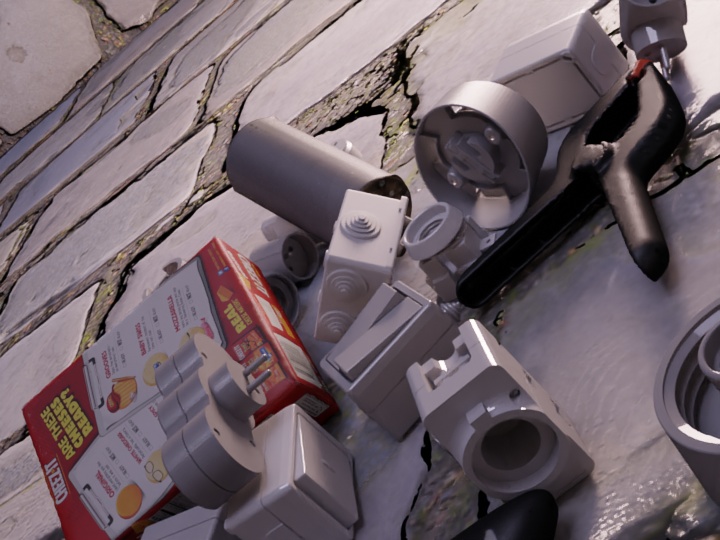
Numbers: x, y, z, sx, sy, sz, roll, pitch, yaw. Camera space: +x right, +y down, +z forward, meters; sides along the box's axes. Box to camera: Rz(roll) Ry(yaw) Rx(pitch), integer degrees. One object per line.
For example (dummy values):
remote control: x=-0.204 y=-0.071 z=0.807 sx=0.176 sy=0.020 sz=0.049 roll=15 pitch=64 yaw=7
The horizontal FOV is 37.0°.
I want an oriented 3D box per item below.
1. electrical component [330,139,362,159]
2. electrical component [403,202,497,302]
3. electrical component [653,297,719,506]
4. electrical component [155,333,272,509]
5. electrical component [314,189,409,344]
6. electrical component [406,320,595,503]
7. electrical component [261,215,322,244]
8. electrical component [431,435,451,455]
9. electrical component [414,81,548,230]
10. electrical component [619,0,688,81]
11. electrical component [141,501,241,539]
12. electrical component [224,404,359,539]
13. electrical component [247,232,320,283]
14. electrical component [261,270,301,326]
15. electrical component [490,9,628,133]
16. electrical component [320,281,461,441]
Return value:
electrical component: x=-0.011 y=-0.088 z=0.997 sx=0.045 sy=0.055 sz=0.045 roll=-34 pitch=28 yaw=21
electrical component: x=0.064 y=-0.015 z=0.762 sx=0.066 sy=0.055 sz=0.048 roll=-28 pitch=29 yaw=33
electrical component: x=0.181 y=0.049 z=0.470 sx=0.108 sy=0.060 sz=0.108 roll=-35 pitch=26 yaw=20
electrical component: x=-0.085 y=0.082 z=0.685 sx=0.074 sy=0.052 sz=0.138 roll=-41 pitch=29 yaw=9
electrical component: x=0.000 y=0.000 z=0.794 sx=0.099 sy=0.048 sz=0.099 roll=-76 pitch=-3 yaw=-48
electrical component: x=0.073 y=0.080 z=0.556 sx=0.050 sy=0.089 sz=0.055 roll=-40 pitch=25 yaw=11
electrical component: x=-0.058 y=-0.041 z=1.009 sx=0.081 sy=0.043 sz=0.043 roll=-20 pitch=34 yaw=43
electrical component: x=0.068 y=0.079 z=0.622 sx=0.062 sy=0.043 sz=0.043 roll=-47 pitch=24 yaw=-2
electrical component: x=0.088 y=-0.086 z=0.791 sx=0.099 sy=0.099 sz=0.064 roll=-18 pitch=29 yaw=45
electrical component: x=0.213 y=-0.175 z=0.773 sx=0.044 sy=0.077 sz=0.079 roll=-13 pitch=73 yaw=11
electrical component: x=-0.111 y=0.201 z=0.707 sx=0.083 sy=0.047 sz=0.075 roll=-28 pitch=29 yaw=33
electrical component: x=-0.040 y=0.133 z=0.685 sx=0.061 sy=0.062 sz=0.096 roll=-36 pitch=26 yaw=19
electrical component: x=-0.079 y=-0.005 z=0.986 sx=0.081 sy=0.043 sz=0.043 roll=-17 pitch=36 yaw=47
electrical component: x=-0.088 y=0.031 z=0.924 sx=0.057 sy=0.058 sz=0.078 roll=-8 pitch=17 yaw=47
electrical component: x=0.150 y=-0.151 z=0.834 sx=0.096 sy=0.062 sz=0.061 roll=-18 pitch=36 yaw=46
electrical component: x=0.027 y=0.051 z=0.709 sx=0.096 sy=0.061 sz=0.062 roll=-47 pitch=24 yaw=-4
